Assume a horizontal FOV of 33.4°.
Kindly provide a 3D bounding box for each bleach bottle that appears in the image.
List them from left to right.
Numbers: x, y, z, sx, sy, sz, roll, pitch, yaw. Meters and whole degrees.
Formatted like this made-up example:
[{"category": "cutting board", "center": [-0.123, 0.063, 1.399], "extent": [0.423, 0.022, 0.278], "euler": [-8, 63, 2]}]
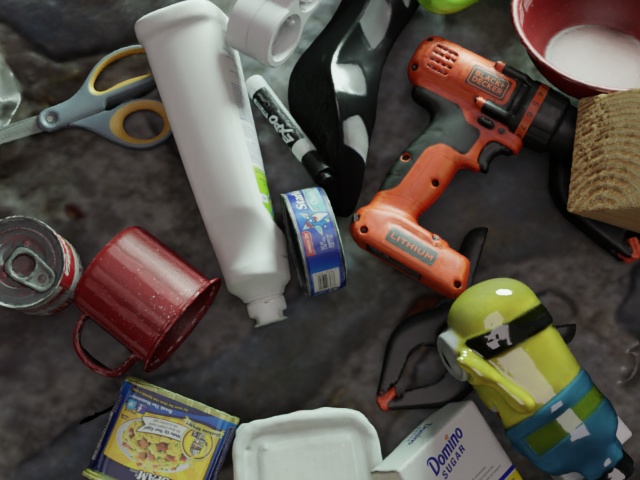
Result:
[{"category": "bleach bottle", "center": [-0.074, -0.055, 0.843], "extent": [0.068, 0.102, 0.251], "euler": [-17, 84, 10]}]

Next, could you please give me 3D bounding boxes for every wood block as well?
[{"category": "wood block", "center": [0.297, -0.046, 0.822], "extent": [0.205, 0.090, 0.091], "euler": [13, 80, -34]}]

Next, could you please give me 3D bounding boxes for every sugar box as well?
[{"category": "sugar box", "center": [0.123, 0.221, 0.821], "extent": [0.093, 0.048, 0.176], "euler": [-35, 95, -31]}]

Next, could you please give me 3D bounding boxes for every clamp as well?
[{"category": "clamp", "center": [0.108, 0.071, 0.871], "extent": [0.171, 0.039, 0.120], "euler": [-30, 71, -7]}, {"category": "clamp", "center": [0.237, -0.086, 0.898], "extent": [0.164, 0.036, 0.210], "euler": [-24, 81, -5]}]

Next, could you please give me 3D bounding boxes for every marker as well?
[{"category": "marker", "center": [-0.025, -0.089, 0.868], "extent": [0.020, 0.020, 0.121], "euler": [-32, 61, -7]}]

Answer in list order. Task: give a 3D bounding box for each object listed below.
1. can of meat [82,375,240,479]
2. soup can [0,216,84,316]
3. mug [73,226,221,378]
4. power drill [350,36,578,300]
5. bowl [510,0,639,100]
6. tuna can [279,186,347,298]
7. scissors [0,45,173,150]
[{"category": "can of meat", "center": [-0.122, 0.162, 0.837], "extent": [0.102, 0.057, 0.084], "euler": [21, 80, 0]}, {"category": "soup can", "center": [-0.223, 0.022, 0.825], "extent": [0.068, 0.102, 0.068], "euler": [0, 83, -3]}, {"category": "mug", "center": [-0.144, 0.052, 0.833], "extent": [0.081, 0.093, 0.117], "euler": [37, 79, 6]}, {"category": "power drill", "center": [0.124, -0.050, 0.851], "extent": [0.184, 0.057, 0.187], "euler": [29, 82, 9]}, {"category": "bowl", "center": [0.230, -0.161, 0.855], "extent": [0.162, 0.055, 0.162], "euler": [0, 56, 0]}, {"category": "tuna can", "center": [-0.006, 0.001, 0.849], "extent": [0.033, 0.086, 0.086], "euler": [-14, 84, -7]}, {"category": "scissors", "center": [-0.206, -0.087, 0.884], "extent": [0.201, 0.016, 0.096], "euler": [-35, 86, -6]}]
